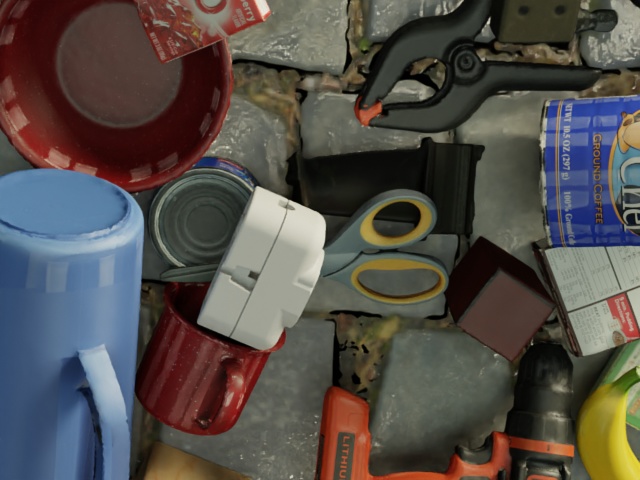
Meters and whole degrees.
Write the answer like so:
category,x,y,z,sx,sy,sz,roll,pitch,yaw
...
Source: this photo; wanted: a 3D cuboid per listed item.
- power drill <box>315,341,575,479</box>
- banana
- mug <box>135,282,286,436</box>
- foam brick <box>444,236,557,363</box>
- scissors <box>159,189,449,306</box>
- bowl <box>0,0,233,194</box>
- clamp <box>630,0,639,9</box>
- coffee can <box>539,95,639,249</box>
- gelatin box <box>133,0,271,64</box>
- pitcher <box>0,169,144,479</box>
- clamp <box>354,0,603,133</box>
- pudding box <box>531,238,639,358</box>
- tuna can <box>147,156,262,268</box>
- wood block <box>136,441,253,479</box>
category,x,y,z,sx,sy,sz,roll,pitch,yaw
power drill,0.093,0.156,0.781,0.187,0.057,0.184,8,80,-2
banana,0.239,0.176,0.811,0.070,0.037,0.197,-8,127,33
mug,-0.078,0.090,0.752,0.093,0.117,0.082,14,112,-29
foam brick,0.125,0.040,0.760,0.053,0.078,0.051,33,104,-9
scissors,-0.005,0.001,0.739,0.201,0.016,0.096,9,114,-7
bowl,-0.138,-0.114,0.716,0.162,0.055,0.162,0,107,-2
clamp,0.283,-0.150,0.728,0.164,0.036,0.210,-24,102,6
coffee can,0.221,-0.046,0.703,0.140,0.102,0.103,-1,108,19
gelatin box,-0.082,-0.163,0.651,0.073,0.030,0.089,-20,107,15
pitcher,-0.176,0.086,0.704,0.149,0.145,0.243,13,118,3
clamp,0.098,-0.135,0.728,0.171,0.039,0.120,-21,99,-2
pudding box,0.222,0.025,0.773,0.113,0.039,0.090,-21,94,2
tuna can,-0.079,-0.015,0.759,0.086,0.034,0.086,0,107,-2
wood block,-0.104,0.241,0.745,0.090,0.206,0.091,23,105,-9
